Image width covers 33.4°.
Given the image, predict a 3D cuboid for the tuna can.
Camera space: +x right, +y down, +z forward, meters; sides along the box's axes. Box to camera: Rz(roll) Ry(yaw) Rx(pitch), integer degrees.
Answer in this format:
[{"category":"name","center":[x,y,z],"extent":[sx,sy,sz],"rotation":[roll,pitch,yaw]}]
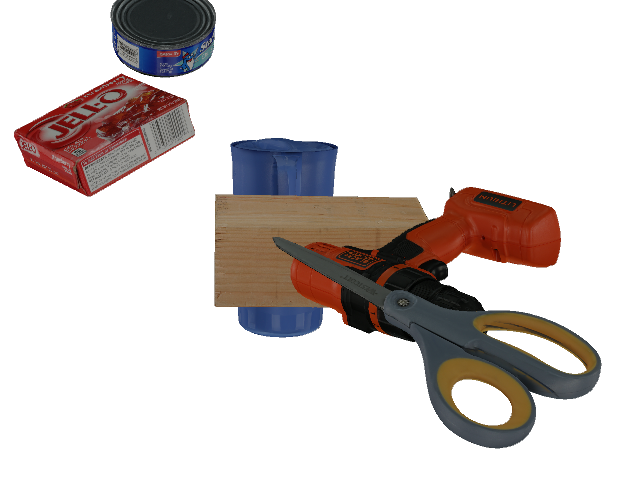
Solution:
[{"category":"tuna can","center":[-0.130,-0.174,0.883],"extent":[0.086,0.086,0.034],"rotation":[0,-42,-8]}]

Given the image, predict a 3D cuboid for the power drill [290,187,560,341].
[{"category":"power drill","center":[0.097,0.018,0.815],"extent":[0.187,0.057,0.185],"rotation":[-21,27,-36]}]

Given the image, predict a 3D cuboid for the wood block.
[{"category":"wood block","center":[-0.002,0.010,1.061],"extent":[0.206,0.091,0.090],"rotation":[1,20,-5]}]

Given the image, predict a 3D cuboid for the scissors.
[{"category":"scissors","center":[0.042,0.050,0.558],"extent":[0.202,0.016,0.096],"rotation":[16,42,22]}]

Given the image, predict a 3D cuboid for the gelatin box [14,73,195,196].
[{"category":"gelatin box","center":[-0.137,-0.069,0.677],"extent":[0.089,0.030,0.073],"rotation":[-35,41,-30]}]

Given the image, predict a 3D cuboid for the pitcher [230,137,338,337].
[{"category":"pitcher","center":[-0.048,-0.004,1.334],"extent":[0.145,0.243,0.148],"rotation":[11,14,38]}]
